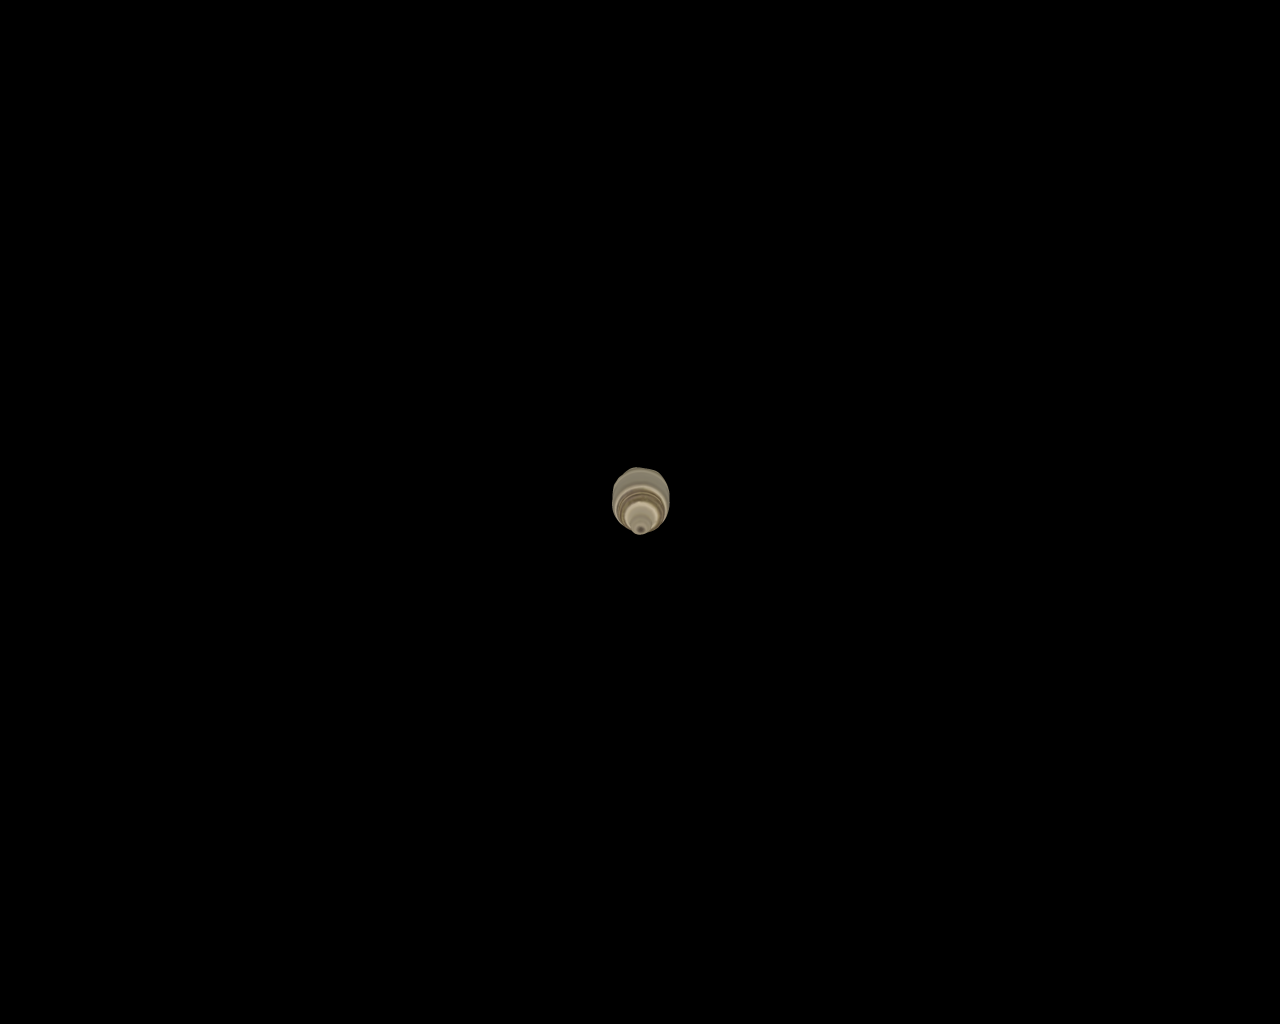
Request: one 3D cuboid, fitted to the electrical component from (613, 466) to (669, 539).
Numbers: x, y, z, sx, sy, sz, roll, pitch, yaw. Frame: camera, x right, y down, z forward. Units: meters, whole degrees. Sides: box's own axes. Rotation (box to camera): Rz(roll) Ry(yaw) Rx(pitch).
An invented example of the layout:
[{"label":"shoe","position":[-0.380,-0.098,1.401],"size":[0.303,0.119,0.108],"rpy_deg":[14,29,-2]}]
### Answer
[{"label":"electrical component","position":[0.001,-0.003,0.650],"size":[0.035,0.035,0.061],"rpy_deg":[0,25,0]}]
